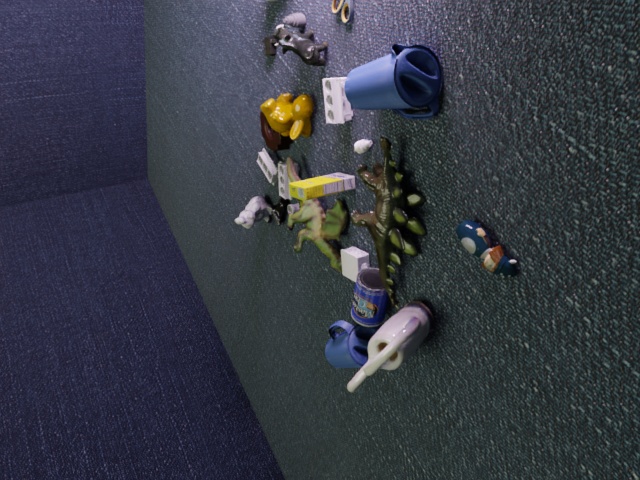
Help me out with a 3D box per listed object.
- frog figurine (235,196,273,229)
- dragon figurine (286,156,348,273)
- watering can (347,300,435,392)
[{"bbox_3d":[-0.276,-0.108,2.072,0.136,0.160,0.123,-27,79,61],"label":"frog figurine"},{"bbox_3d":[0.005,-0.084,1.674,0.242,0.123,0.408,-5,101,44],"label":"dragon figurine"},{"bbox_3d":[0.184,0.285,1.368,0.105,0.228,0.340,45,144,12],"label":"watering can"}]
